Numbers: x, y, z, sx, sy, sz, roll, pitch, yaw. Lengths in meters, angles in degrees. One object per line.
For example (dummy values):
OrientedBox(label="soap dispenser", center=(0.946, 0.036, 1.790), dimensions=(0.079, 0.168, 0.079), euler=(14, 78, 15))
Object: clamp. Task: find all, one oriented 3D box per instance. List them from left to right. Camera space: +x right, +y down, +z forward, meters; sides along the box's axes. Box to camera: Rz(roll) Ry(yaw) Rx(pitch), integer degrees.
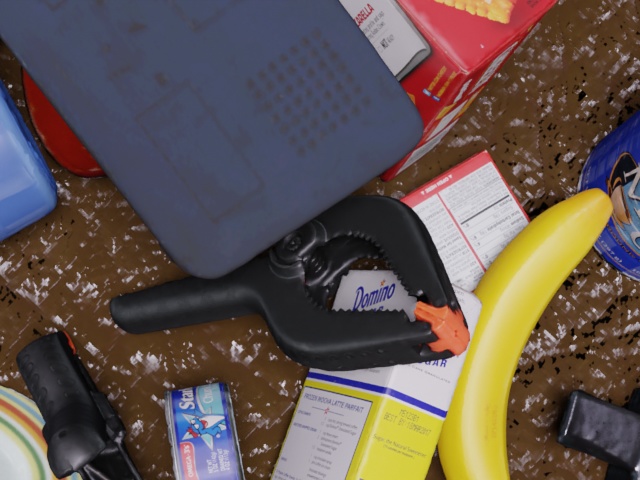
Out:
OrientedBox(label="clamp", center=(-0.117, 0.091, 0.522), dimensions=(0.039, 0.120, 0.172), euler=(-29, 45, -16))
OrientedBox(label="clamp", center=(-0.004, 0.001, 0.549), dimensions=(0.210, 0.036, 0.164), euler=(17, 71, 42))

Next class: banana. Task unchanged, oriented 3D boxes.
OrientedBox(label="banana", center=(0.102, 0.063, 0.568), dimensions=(0.069, 0.037, 0.198), euler=(13, 86, 1))

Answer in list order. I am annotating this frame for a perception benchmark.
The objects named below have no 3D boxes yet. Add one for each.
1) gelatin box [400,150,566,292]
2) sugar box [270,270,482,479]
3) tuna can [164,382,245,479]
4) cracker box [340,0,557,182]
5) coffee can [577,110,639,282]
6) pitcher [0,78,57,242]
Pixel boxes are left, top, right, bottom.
OrientedBox(label="gelatin box", center=(0.084, 0.005, 0.608), dimensions=(0.073, 0.030, 0.089), euler=(-31, 87, -8))
OrientedBox(label="sugar box", center=(0.020, 0.103, 0.553), dimensions=(0.048, 0.093, 0.176), euler=(27, 78, -23))
OrientedBox(label="tuna can", center=(-0.057, 0.117, 0.552), dimensions=(0.033, 0.086, 0.086), euler=(-9, 81, -7))
OrientedBox(label="cracker box", center=(0.007, -0.151, 0.562), dimensions=(0.072, 0.164, 0.214), euler=(-39, 84, -16))
OrientedBox(label="coffee can", center=(0.207, -0.035, 0.566), dimensions=(0.102, 0.140, 0.103), euler=(1, 80, -3))
OrientedBox(label="pitcher", center=(-0.259, 0.000, 0.546), dimensions=(0.242, 0.149, 0.145), euler=(-28, 69, -9))
